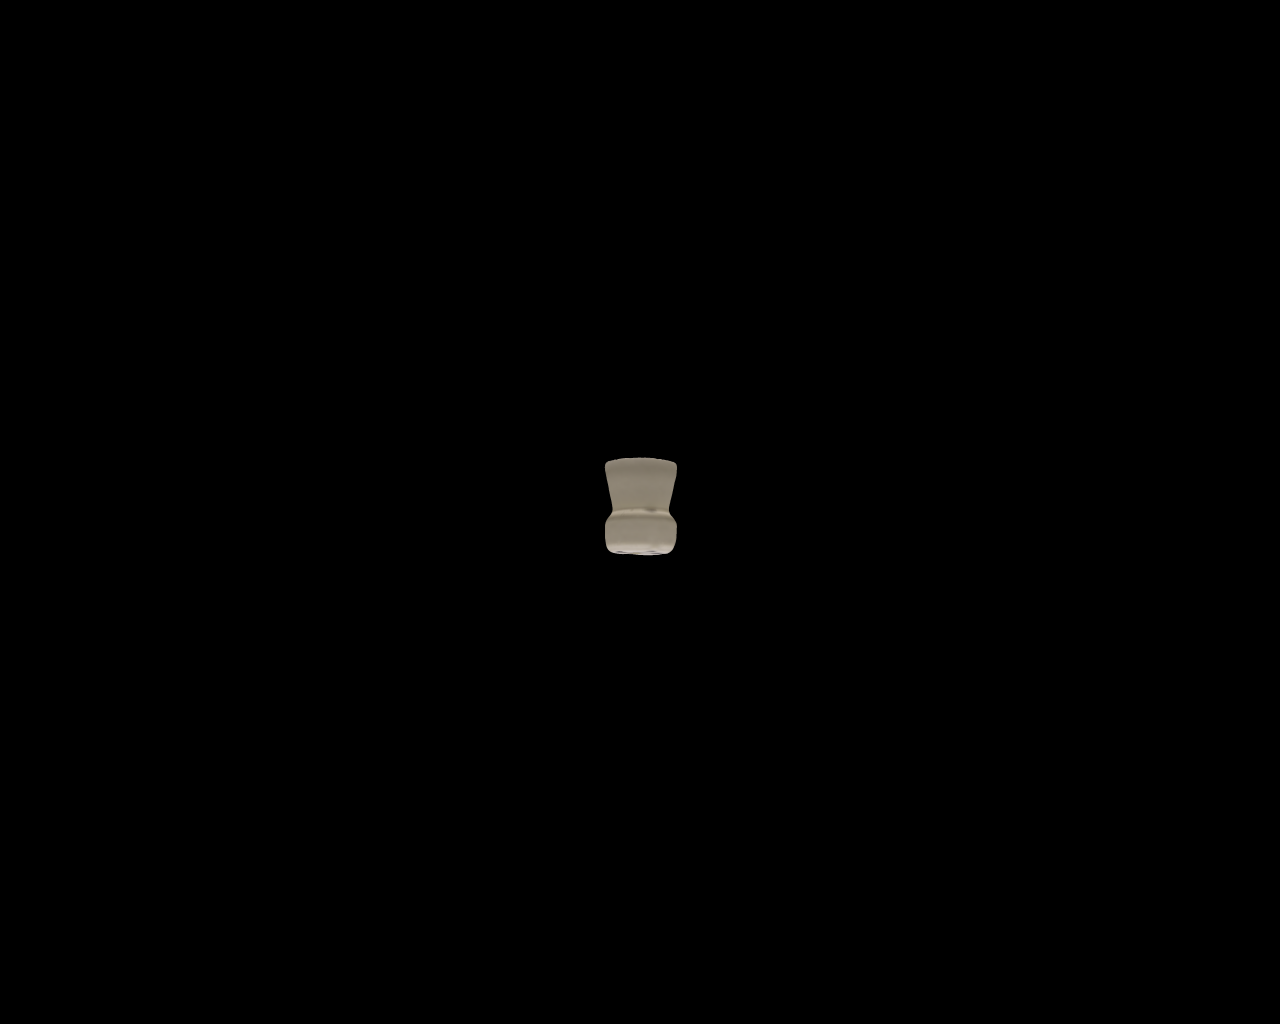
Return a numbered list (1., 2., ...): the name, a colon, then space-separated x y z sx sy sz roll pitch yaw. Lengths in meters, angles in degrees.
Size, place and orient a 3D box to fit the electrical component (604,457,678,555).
1. electrical component: 0.001 -0.003 0.650 0.045 0.055 0.045 0 -7 0
